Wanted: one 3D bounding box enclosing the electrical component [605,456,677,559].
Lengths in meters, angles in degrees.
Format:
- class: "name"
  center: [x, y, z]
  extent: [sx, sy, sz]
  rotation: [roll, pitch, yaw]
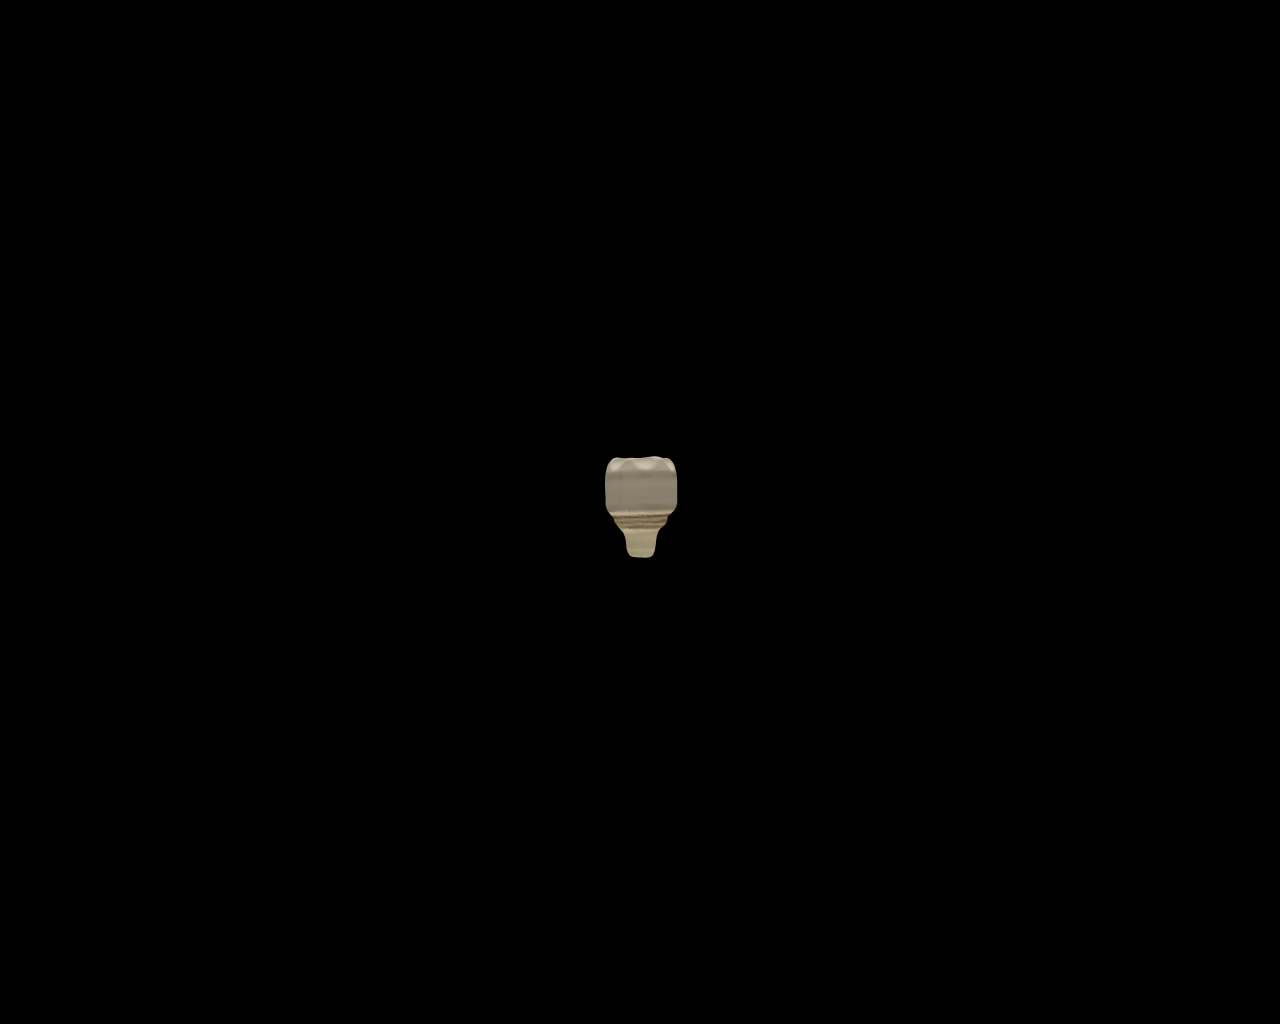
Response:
- class: "electrical component"
  center: [0.001, -0.003, 0.650]
  extent: [0.043, 0.062, 0.043]
  rotation: [0, 0, 0]
